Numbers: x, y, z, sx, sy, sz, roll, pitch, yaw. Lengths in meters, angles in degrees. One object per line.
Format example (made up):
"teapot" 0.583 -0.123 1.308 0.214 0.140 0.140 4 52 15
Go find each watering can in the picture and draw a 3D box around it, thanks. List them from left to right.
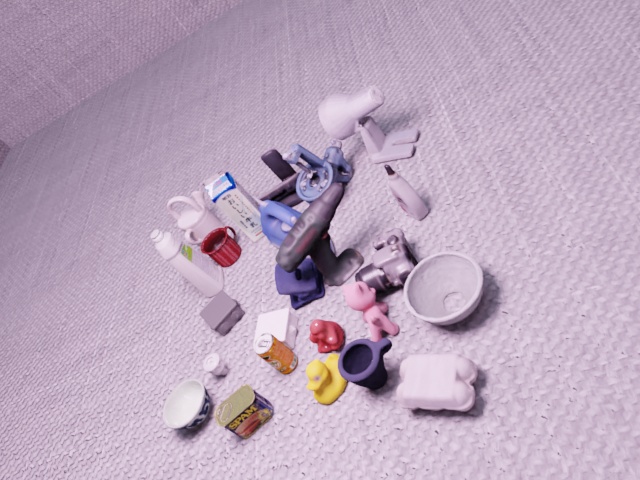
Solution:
"watering can" -0.376 -0.069 1.710 0.101 0.195 0.172 -32 41 10

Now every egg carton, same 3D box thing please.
"egg carton" 0.214 0.263 1.054 0.150 0.070 0.107 -9 49 31

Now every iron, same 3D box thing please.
"iron" -0.072 -0.039 1.491 0.119 0.142 0.257 -51 41 -12

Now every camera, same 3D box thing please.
"camera" 0.142 0.056 1.273 0.136 0.101 0.143 -28 42 15

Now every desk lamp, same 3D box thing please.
"desk lamp" 0.127 -0.313 1.529 0.202 0.214 0.118 -6 51 34

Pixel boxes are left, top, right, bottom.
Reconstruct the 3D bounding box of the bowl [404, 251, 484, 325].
"bowl" 0.258 0.108 1.157 0.167 0.075 0.167 -21 44 22

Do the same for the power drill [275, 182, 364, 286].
"power drill" 0.012 0.005 1.335 0.230 0.209 0.075 -46 41 -6

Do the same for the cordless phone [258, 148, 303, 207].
"cordless phone" -0.133 -0.173 1.624 0.147 0.186 0.094 -33 41 8

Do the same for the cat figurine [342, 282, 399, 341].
"cat figurine" 0.099 0.141 1.216 0.067 0.118 0.127 -35 41 6

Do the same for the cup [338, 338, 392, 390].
"cup" 0.105 0.247 1.134 0.118 0.095 0.091 -37 40 4

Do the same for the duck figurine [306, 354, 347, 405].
"duck figurine" 0.007 0.278 1.188 0.077 0.086 0.105 5 57 40

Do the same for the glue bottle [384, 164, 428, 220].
"glue bottle" 0.190 -0.118 1.336 0.037 0.174 0.077 -47 41 -7

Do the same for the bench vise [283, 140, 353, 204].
"bench vise" -0.017 -0.198 1.531 0.121 0.220 0.207 -11 48 30

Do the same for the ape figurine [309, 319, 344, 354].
"ape figurine" 0.008 0.203 1.249 0.076 0.092 0.077 -49 41 -10

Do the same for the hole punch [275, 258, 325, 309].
"hole punch" -0.050 0.094 1.393 0.101 0.091 0.108 -27 42 15
